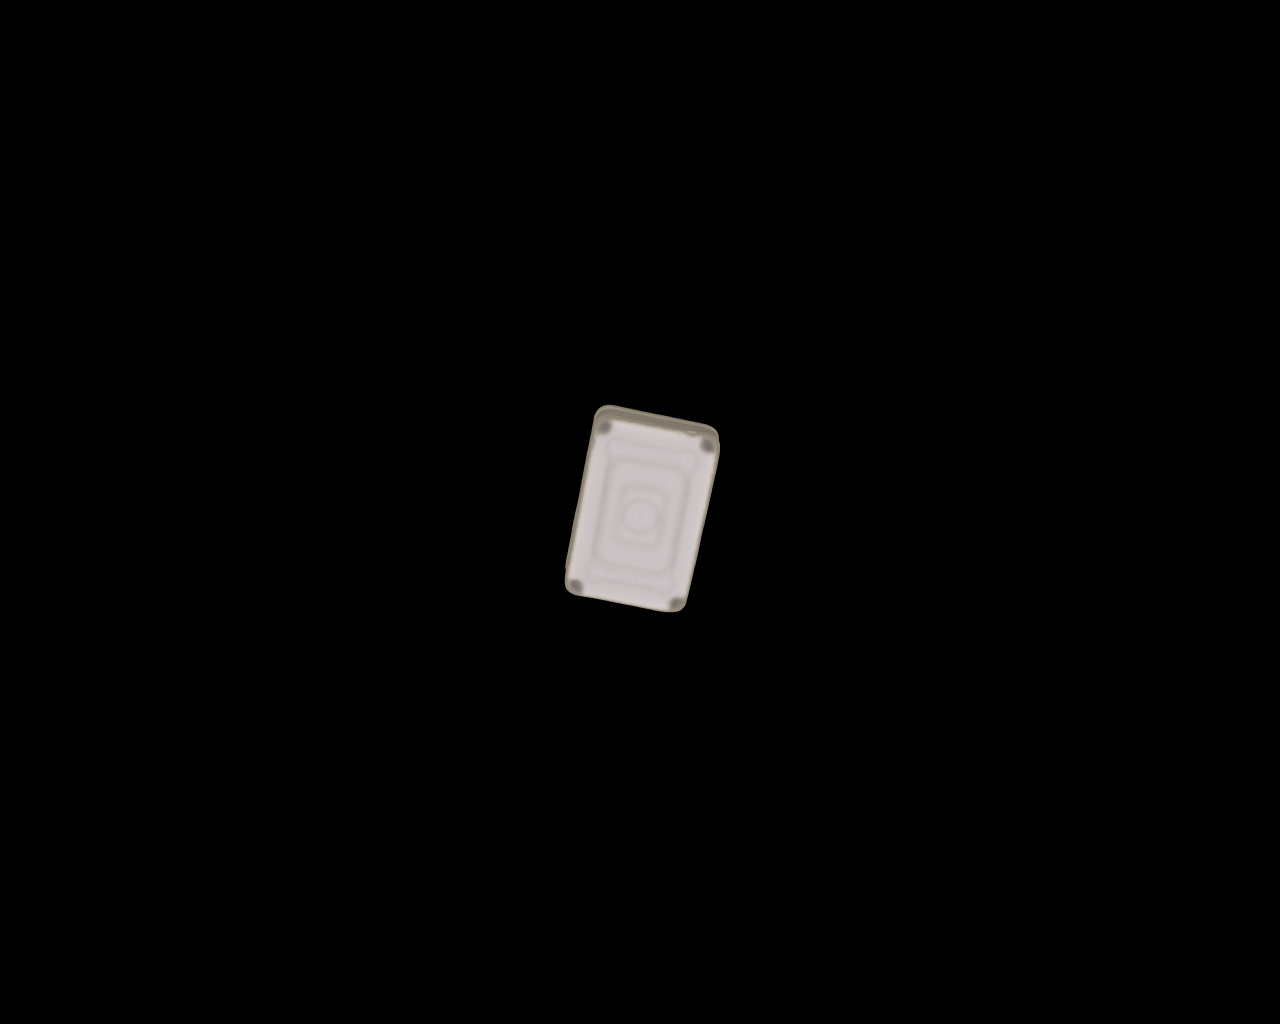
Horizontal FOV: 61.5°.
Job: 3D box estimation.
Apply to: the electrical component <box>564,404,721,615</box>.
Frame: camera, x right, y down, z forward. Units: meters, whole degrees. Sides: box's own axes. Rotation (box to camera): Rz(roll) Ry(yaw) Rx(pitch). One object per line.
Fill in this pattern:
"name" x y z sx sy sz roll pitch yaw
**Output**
"electrical component" 0.001 -0.003 0.650 0.078 0.113 0.057 11 11 -2
